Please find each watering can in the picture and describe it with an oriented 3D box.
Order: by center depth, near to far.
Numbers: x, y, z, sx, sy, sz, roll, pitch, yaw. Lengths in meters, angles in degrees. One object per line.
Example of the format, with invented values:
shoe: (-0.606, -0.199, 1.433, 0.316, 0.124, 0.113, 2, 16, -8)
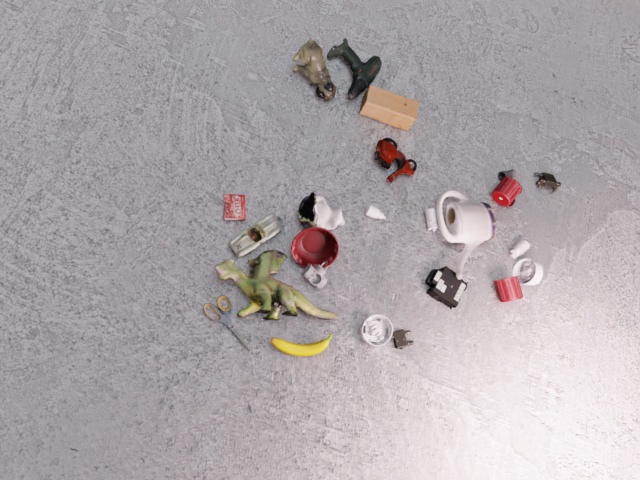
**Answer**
watering can: (0.544, -0.027, 1.891, 0.224, 0.102, 0.353, -2, 68, -16)

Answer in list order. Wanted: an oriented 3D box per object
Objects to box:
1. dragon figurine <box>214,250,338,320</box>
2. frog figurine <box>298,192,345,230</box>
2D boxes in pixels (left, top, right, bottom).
dragon figurine: (-0.142, 0.138, 1.666, 0.410, 0.120, 0.248, 8, 61, -21)
frog figurine: (0.005, -0.090, 1.794, 0.159, 0.121, 0.140, 11, 55, -49)
